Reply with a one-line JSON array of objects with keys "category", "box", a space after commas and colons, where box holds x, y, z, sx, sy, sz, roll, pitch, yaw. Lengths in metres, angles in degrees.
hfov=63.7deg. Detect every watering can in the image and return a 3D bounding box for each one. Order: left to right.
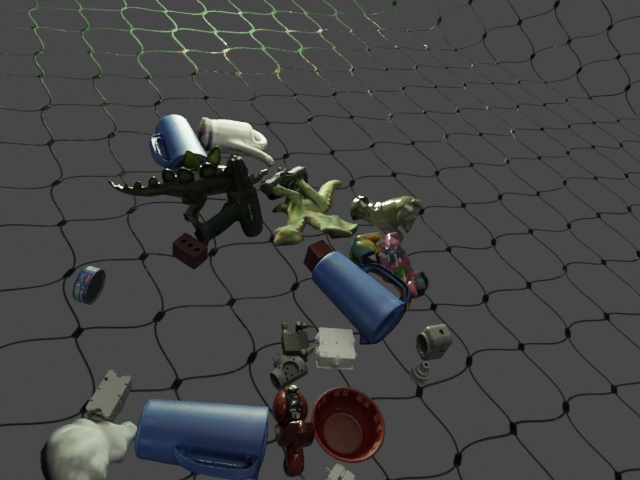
[{"category": "watering can", "box": [-0.272, -0.314, 1.641, 0.224, 0.102, 0.354, 2, 26, -20]}]

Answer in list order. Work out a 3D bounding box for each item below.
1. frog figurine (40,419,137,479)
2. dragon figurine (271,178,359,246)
[{"category": "frog figurine", "box": [-0.413, 0.385, 0.939, 0.160, 0.120, 0.139, -22, 36, -19]}, {"category": "dragon figurine", "box": [0.005, -0.075, 1.494, 0.246, 0.119, 0.415, 40, 42, 26]}]
